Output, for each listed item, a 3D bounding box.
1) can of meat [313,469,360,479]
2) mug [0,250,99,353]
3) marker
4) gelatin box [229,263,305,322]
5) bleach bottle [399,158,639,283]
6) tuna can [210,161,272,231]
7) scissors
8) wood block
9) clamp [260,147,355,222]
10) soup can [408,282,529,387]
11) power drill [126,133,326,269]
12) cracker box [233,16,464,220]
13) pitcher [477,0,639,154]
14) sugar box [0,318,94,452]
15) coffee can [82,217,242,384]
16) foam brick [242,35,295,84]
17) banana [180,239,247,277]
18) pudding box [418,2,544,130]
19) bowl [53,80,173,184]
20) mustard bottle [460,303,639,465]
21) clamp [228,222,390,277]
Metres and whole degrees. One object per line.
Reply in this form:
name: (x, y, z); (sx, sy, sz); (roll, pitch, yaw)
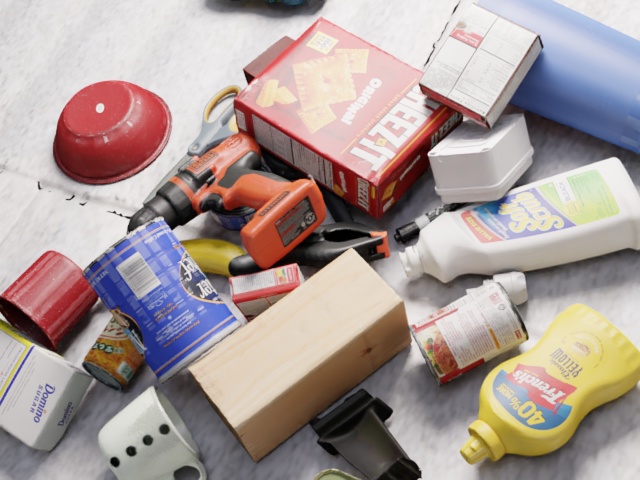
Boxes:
can of meat: (0.040, 0.262, 0.968); (0.102, 0.084, 0.057); (18, 62, 24)
mug: (-0.309, 0.065, 1.197); (0.117, 0.093, 0.081); (4, 46, 51)
marker: (0.136, -0.029, 1.190); (0.121, 0.020, 0.020); (-28, 54, -6)
gelatin box: (-0.050, 0.058, 1.130); (0.073, 0.089, 0.030); (-12, 68, 5)
bleach bottle: (0.209, -0.005, 1.129); (0.251, 0.068, 0.102); (-18, 52, 4)
tuna can: (-0.092, -0.053, 1.253); (0.086, 0.033, 0.086); (-7, 54, 9)
scissors: (-0.133, -0.112, 1.315); (0.096, 0.016, 0.201); (14, 60, 22)
wood block: (-0.017, 0.117, 1.080); (0.206, 0.091, 0.090); (-36, 57, -12)
clamp: (0.010, -0.106, 1.263); (0.210, 0.036, 0.164); (32, 66, 26)
soup can: (0.148, 0.093, 1.064); (0.102, 0.068, 0.068); (-27, 54, 1)
power drill: (-0.100, -0.035, 1.159); (0.184, 0.057, 0.188); (-42, 43, -20)
cracker box: (0.032, -0.145, 1.220); (0.214, 0.072, 0.164); (33, 65, 24)
pitcher: (0.291, -0.196, 1.210); (0.243, 0.145, 0.149); (30, 86, 25)
sugar box: (-0.337, 0.147, 1.154); (0.176, 0.048, 0.093); (27, 85, 25)
coffee can: (-0.162, 0.062, 1.098); (0.102, 0.103, 0.140); (-36, 88, -12)
foam brick: (-0.049, -0.208, 1.340); (0.078, 0.051, 0.053); (-40, 54, -16)
banana: (-0.157, 0.030, 1.205); (0.198, 0.037, 0.069); (-2, 45, 14)
pudding box: (0.174, -0.189, 1.154); (0.090, 0.039, 0.113); (32, 88, 21)
bowl: (-0.271, -0.150, 1.352); (0.162, 0.055, 0.162); (-6, 55, 9)
mustard bottle: (0.211, 0.149, 1.022); (0.191, 0.058, 0.096); (-37, 56, -12)
clamp: (-0.008, 0.001, 1.168); (0.171, 0.039, 0.120); (-3, 33, 10)
